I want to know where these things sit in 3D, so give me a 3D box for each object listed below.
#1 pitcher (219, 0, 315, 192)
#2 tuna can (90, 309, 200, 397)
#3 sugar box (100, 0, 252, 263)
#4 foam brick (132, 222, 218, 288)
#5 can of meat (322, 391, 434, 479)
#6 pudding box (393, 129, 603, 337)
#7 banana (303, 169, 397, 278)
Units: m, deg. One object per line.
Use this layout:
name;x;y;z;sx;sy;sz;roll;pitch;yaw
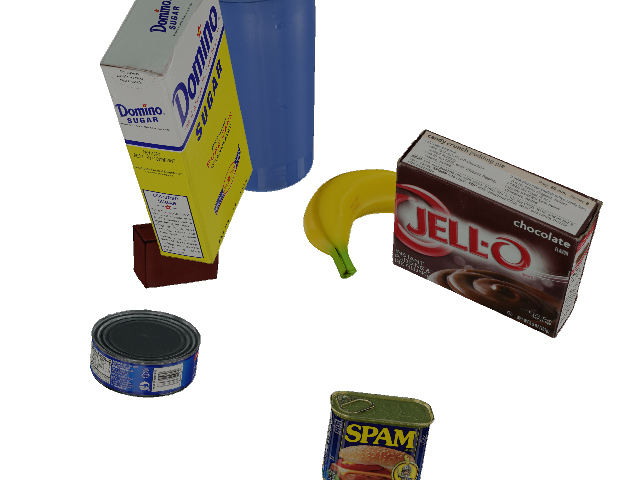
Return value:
pitcher;-0.076;-0.171;1.103;0.149;0.243;0.144;13;42;18
tuna can;-0.139;0.089;0.847;0.086;0.034;0.086;8;22;-3
sugar box;-0.086;-0.075;0.684;0.048;0.093;0.176;10;-36;11
foam brick;-0.148;0.011;1.086;0.078;0.051;0.053;-7;21;-21
can of meat;0.054;0.202;1.055;0.102;0.084;0.057;7;16;-4
pudding box;0.097;-0.004;0.614;0.114;0.039;0.090;23;-35;20
banana;0.034;-0.025;0.852;0.037;0.069;0.197;-35;0;32
